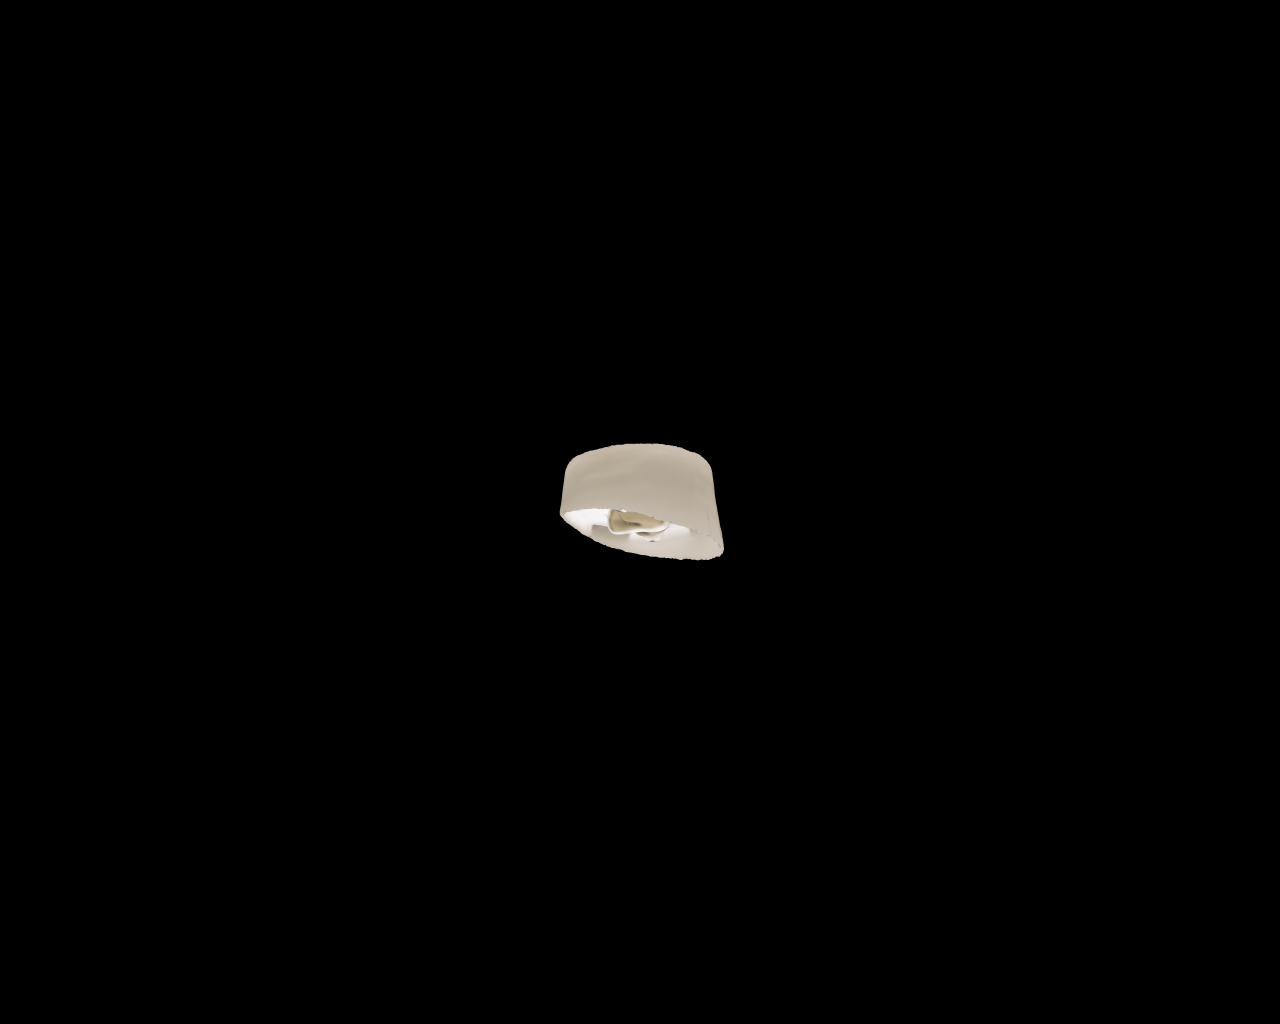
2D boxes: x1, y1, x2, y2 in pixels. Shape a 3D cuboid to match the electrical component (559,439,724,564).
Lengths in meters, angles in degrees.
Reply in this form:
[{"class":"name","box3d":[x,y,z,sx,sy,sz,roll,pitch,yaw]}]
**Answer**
[{"class":"electrical component","box3d":[0.001,-0.003,0.650,0.099,0.064,0.099,0,-20,0]}]
